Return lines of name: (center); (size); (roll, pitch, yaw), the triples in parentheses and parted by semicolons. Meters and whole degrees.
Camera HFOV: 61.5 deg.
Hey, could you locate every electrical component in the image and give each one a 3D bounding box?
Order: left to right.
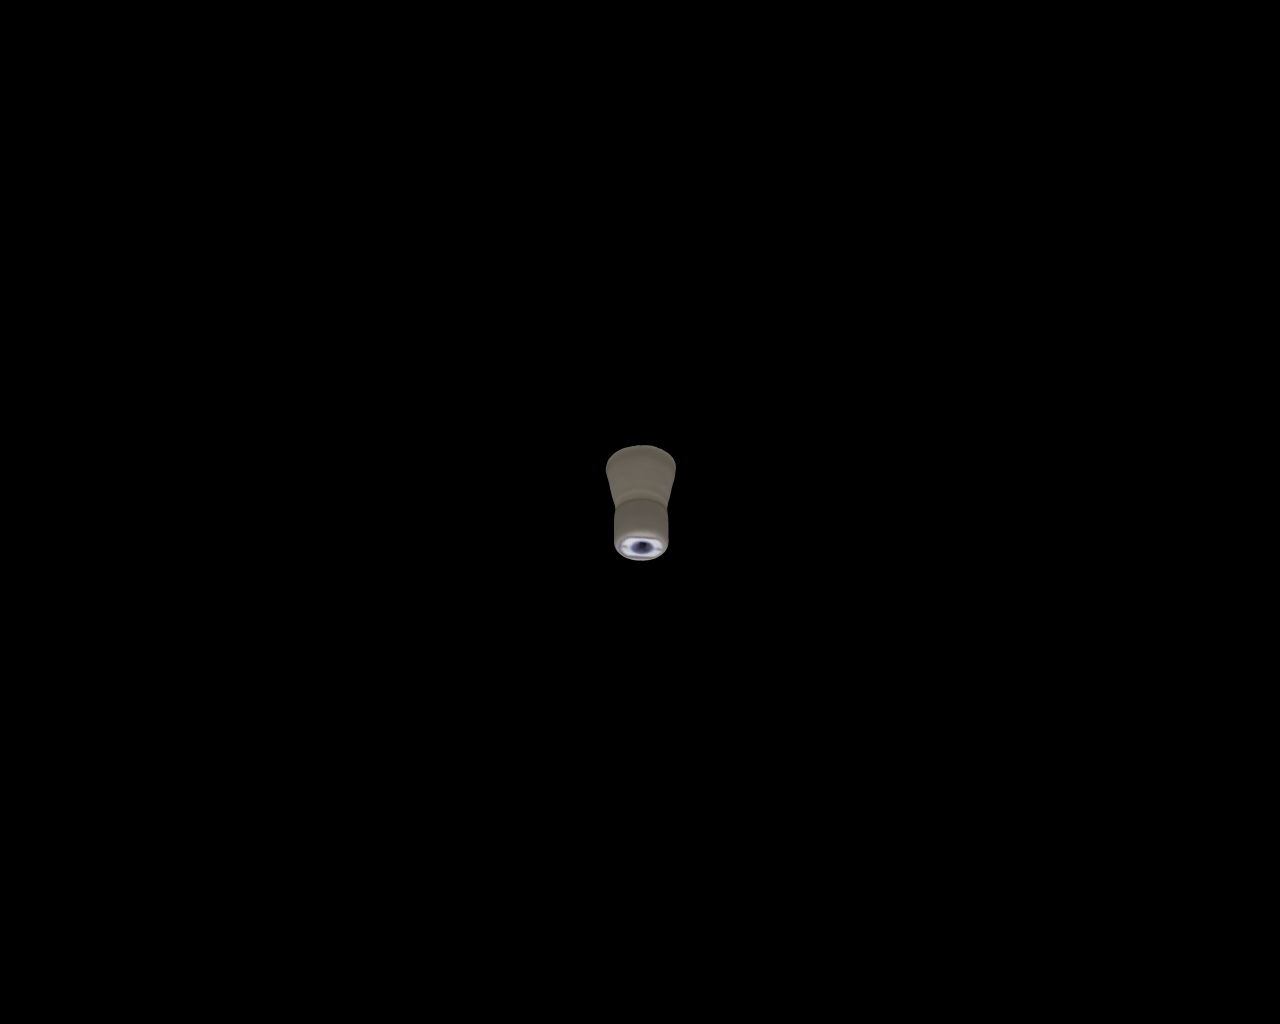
electrical component: (0.001, -0.003, 0.650); (0.044, 0.065, 0.044); (0, -35, 0)
